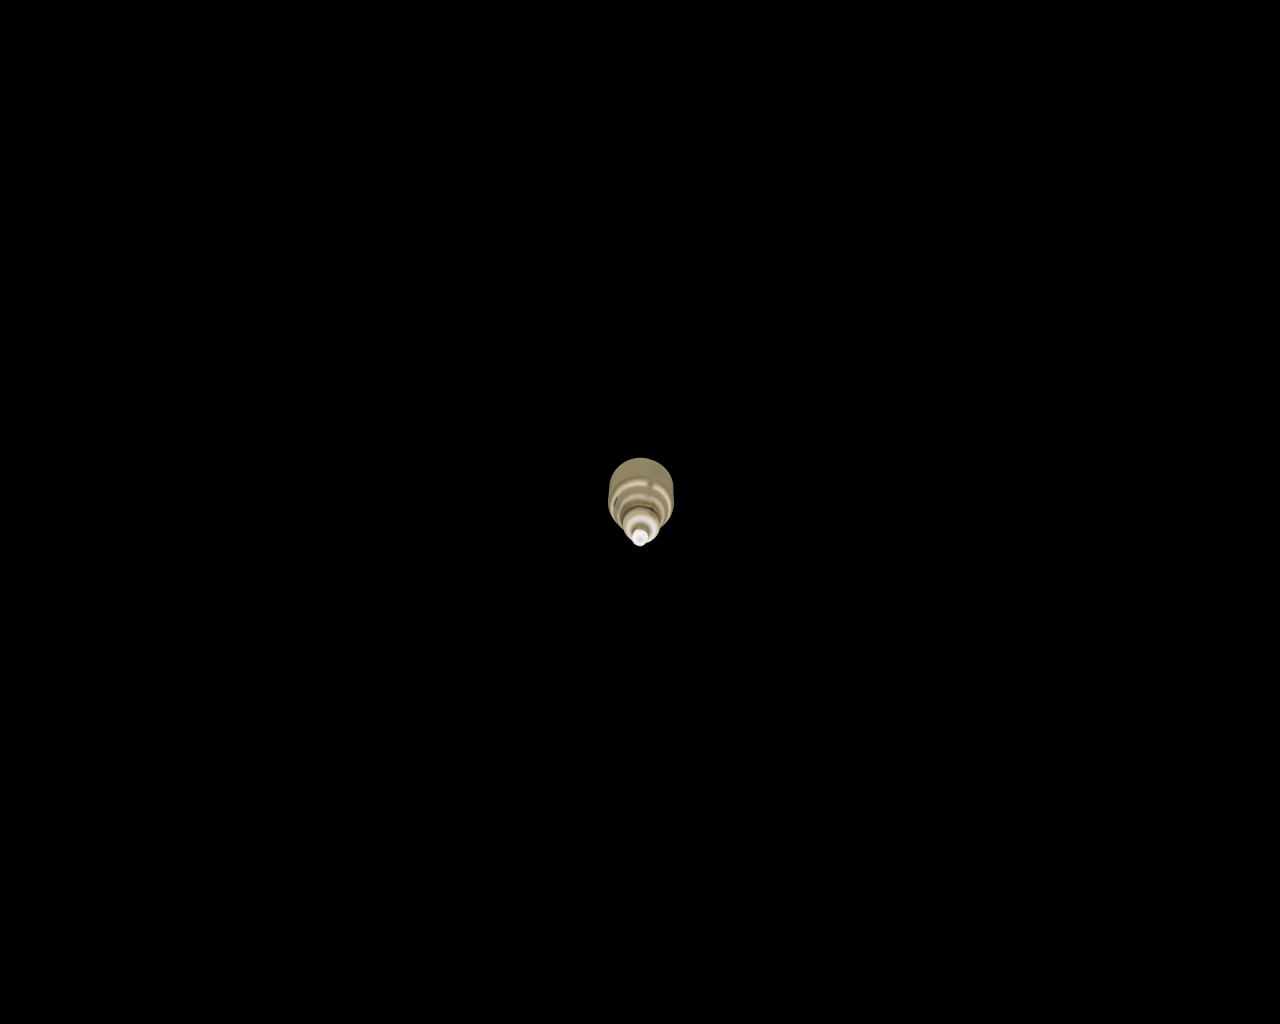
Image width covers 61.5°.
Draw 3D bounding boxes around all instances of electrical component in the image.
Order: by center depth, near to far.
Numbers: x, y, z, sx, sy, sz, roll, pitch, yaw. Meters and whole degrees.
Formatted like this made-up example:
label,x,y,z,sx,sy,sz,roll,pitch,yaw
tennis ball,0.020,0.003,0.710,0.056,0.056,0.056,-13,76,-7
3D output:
label,x,y,z,sx,sy,sz,roll,pitch,yaw
electrical component,0.001,-0.003,0.650,0.040,0.040,0.078,0,28,0
